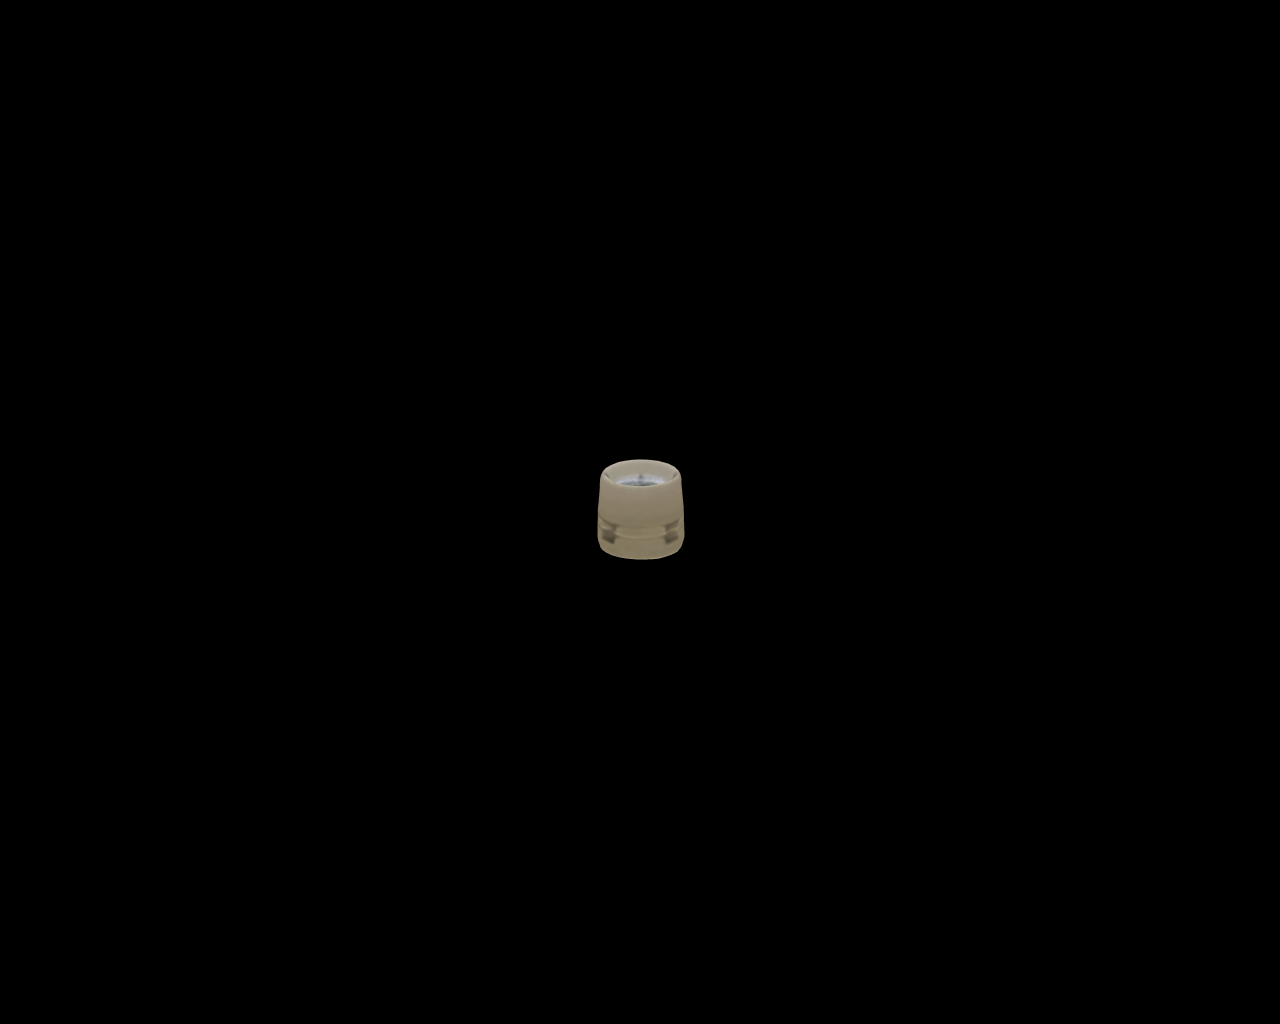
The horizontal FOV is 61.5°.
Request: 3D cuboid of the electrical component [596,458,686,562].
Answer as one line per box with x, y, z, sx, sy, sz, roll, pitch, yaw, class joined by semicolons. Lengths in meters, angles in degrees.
0.001;-0.003;0.650;0.055;0.047;0.055;0;23;0;electrical component
